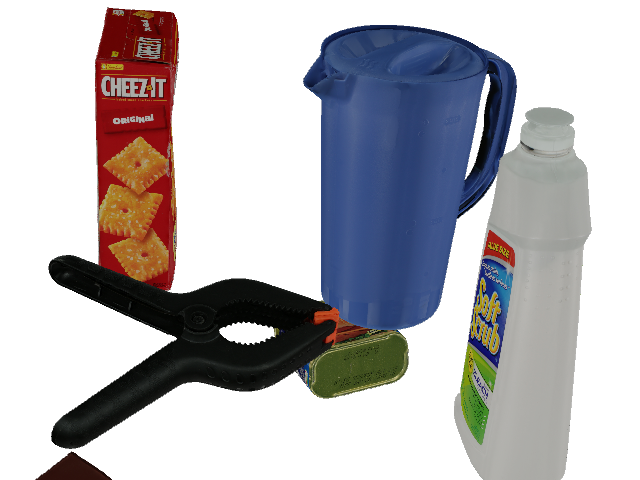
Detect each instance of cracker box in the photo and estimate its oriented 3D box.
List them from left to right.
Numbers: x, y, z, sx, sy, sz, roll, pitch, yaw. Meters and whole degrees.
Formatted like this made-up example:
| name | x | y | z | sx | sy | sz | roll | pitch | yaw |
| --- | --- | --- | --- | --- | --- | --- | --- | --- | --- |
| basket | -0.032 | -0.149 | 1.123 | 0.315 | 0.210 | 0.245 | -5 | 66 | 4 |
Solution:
| name | x | y | z | sx | sy | sz | roll | pitch | yaw |
| --- | --- | --- | --- | --- | --- | --- | --- | --- | --- |
| cracker box | -0.164 | -0.085 | 0.969 | 0.072 | 0.214 | 0.164 | 1 | 27 | -9 |

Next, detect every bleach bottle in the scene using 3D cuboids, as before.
| name | x | y | z | sx | sy | sz | roll | pitch | yaw |
| --- | --- | --- | --- | --- | --- | --- | --- | --- | --- |
| bleach bottle | 0.132 | 0.034 | 0.685 | 0.068 | 0.251 | 0.102 | -3 | 29 | -5 |

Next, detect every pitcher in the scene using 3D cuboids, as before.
| name | x | y | z | sx | sy | sz | roll | pitch | yaw |
| --- | --- | --- | --- | --- | --- | --- | --- | --- | --- |
| pitcher | 0.070 | -0.052 | 0.901 | 0.149 | 0.243 | 0.144 | 13 | 32 | 16 |

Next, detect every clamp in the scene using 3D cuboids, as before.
| name | x | y | z | sx | sy | sz | roll | pitch | yaw |
| --- | --- | --- | --- | --- | --- | --- | --- | --- | --- |
| clamp | -0.093 | 0.060 | 0.753 | 0.209 | 0.036 | 0.165 | -8 | 46 | -17 |

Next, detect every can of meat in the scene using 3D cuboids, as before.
| name | x | y | z | sx | sy | sz | roll | pitch | yaw |
| --- | --- | --- | --- | --- | --- | --- | --- | --- | --- |
| can of meat | 0.020 | 0.097 | 0.979 | 0.102 | 0.057 | 0.084 | -12 | 26 | -20 |

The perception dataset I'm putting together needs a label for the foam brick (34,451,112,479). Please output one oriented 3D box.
| name | x | y | z | sx | sy | sz | roll | pitch | yaw |
| --- | --- | --- | --- | --- | --- | --- | --- | --- | --- |
| foam brick | -0.096 | 0.139 | 0.453 | 0.078 | 0.051 | 0.052 | 25 | 45 | 32 |
